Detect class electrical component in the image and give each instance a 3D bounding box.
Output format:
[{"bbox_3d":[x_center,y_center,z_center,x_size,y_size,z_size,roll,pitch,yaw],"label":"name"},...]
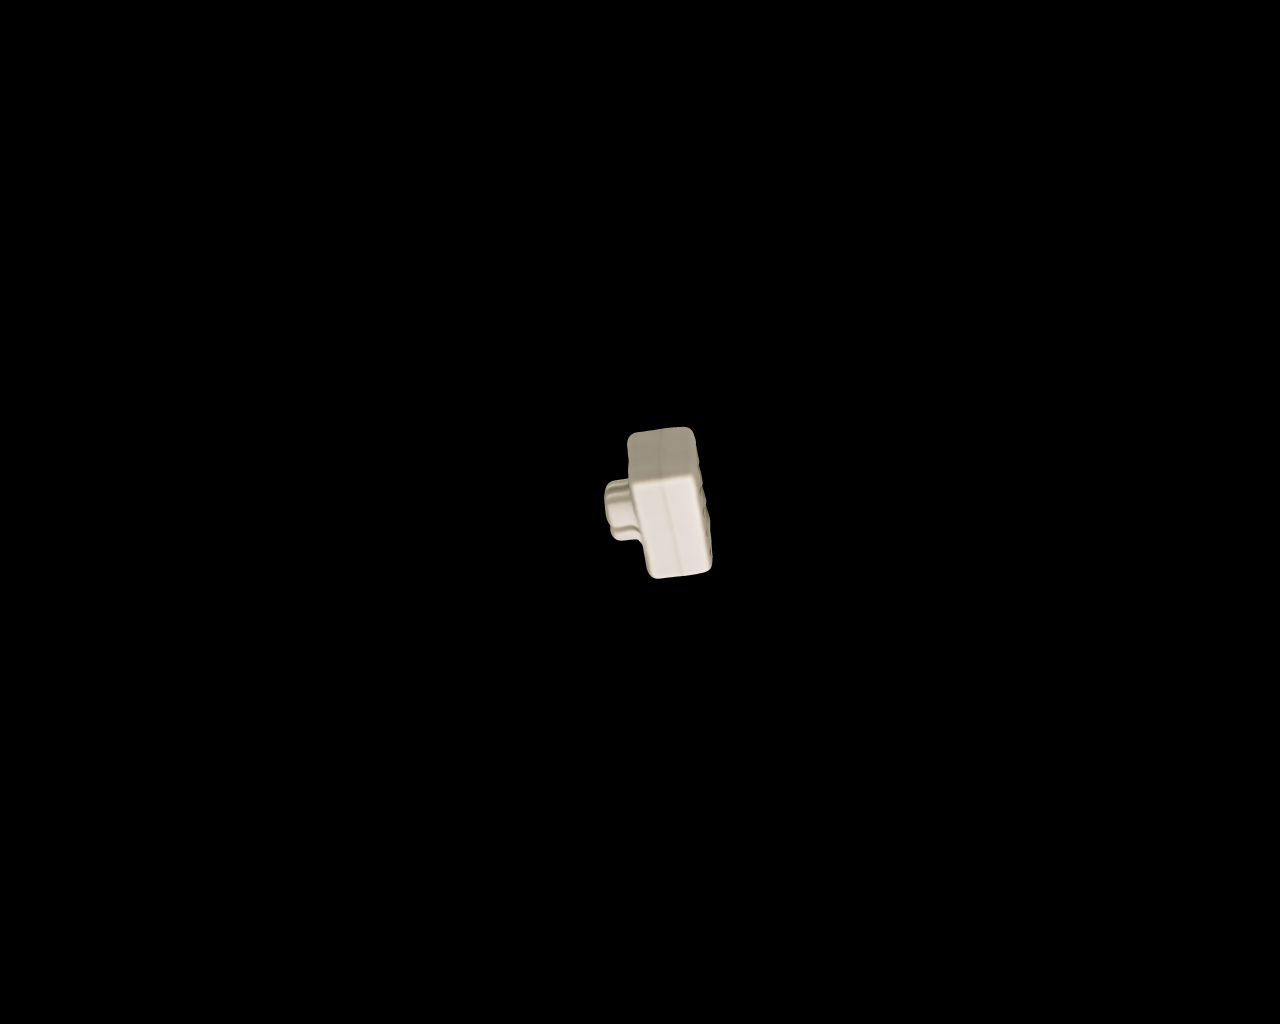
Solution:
[{"bbox_3d":[0.001,-0.003,0.650,0.076,0.083,0.047,-7,43,7],"label":"electrical component"}]
